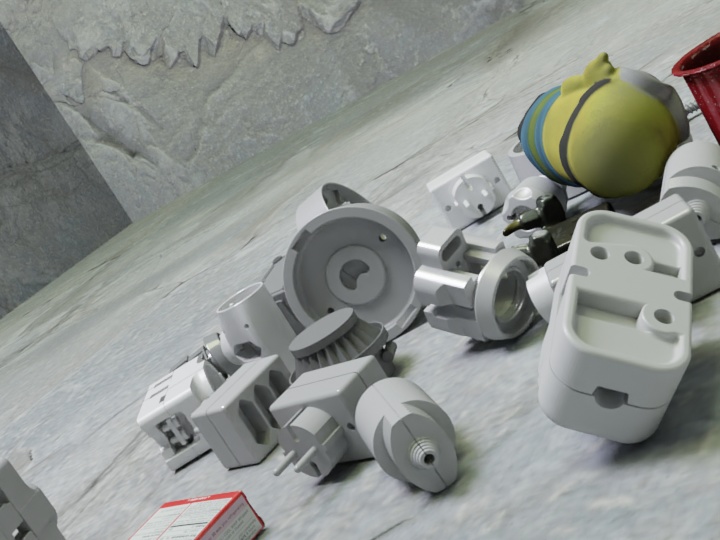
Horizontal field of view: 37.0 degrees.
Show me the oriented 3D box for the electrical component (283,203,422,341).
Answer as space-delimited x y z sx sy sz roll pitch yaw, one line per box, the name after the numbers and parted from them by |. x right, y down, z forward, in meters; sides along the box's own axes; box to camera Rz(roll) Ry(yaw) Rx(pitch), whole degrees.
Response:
0.000 0.000 0.823 0.108 0.108 0.060 -29 6 14 | electrical component

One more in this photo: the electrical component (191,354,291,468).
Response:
-0.088 0.102 0.758 0.077 0.047 0.066 -19 18 43 | electrical component

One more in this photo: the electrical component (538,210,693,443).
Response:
0.114 0.027 0.484 0.054 0.059 0.095 14 43 6 | electrical component

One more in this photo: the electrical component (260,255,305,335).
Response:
-0.055 0.028 0.961 0.062 0.061 0.096 -23 23 35 | electrical component

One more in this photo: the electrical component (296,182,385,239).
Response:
-0.011 -0.038 1.023 0.064 0.099 0.099 -33 10 26 | electrical component

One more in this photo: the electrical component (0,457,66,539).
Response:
-0.285 0.203 0.739 0.150 0.089 0.061 -28 12 16 | electrical component

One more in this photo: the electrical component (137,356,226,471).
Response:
-0.131 0.108 0.837 0.056 0.050 0.089 -32 12 3 | electrical component

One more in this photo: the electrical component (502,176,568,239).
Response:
0.140 -0.053 0.830 0.043 0.043 0.062 -20 15 43 | electrical component

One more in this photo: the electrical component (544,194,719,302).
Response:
0.147 0.007 0.564 0.083 0.047 0.075 -29 12 12 | electrical component

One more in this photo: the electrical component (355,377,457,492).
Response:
0.026 0.086 0.555 0.043 0.043 0.081 -33 12 -5 | electrical component

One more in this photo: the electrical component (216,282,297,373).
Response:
-0.087 0.056 0.869 0.079 0.077 0.043 -17 19 50 | electrical component

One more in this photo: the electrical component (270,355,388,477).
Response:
-0.022 0.095 0.628 0.066 0.047 0.077 -19 17 44 | electrical component

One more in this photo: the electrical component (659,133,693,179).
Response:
0.220 -0.084 0.778 0.035 0.035 0.061 -23 18 34 | electrical component

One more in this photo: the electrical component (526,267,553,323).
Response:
0.127 0.007 0.633 0.046 0.040 0.040 -31 11 26 | electrical component

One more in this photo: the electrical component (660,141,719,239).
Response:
0.202 -0.044 0.643 0.043 0.043 0.081 -25 13 27 | electrical component

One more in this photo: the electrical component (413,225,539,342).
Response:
0.075 0.012 0.669 0.057 0.078 0.058 14 51 42 | electrical component

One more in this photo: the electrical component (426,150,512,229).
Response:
0.102 -0.069 0.977 0.066 0.047 0.076 -30 12 6 | electrical component

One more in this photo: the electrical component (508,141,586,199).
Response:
0.177 -0.107 0.912 0.108 0.060 0.108 -30 12 7 | electrical component

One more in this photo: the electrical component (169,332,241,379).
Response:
-0.134 0.087 0.939 0.055 0.048 0.066 -39 12 1 | electrical component
